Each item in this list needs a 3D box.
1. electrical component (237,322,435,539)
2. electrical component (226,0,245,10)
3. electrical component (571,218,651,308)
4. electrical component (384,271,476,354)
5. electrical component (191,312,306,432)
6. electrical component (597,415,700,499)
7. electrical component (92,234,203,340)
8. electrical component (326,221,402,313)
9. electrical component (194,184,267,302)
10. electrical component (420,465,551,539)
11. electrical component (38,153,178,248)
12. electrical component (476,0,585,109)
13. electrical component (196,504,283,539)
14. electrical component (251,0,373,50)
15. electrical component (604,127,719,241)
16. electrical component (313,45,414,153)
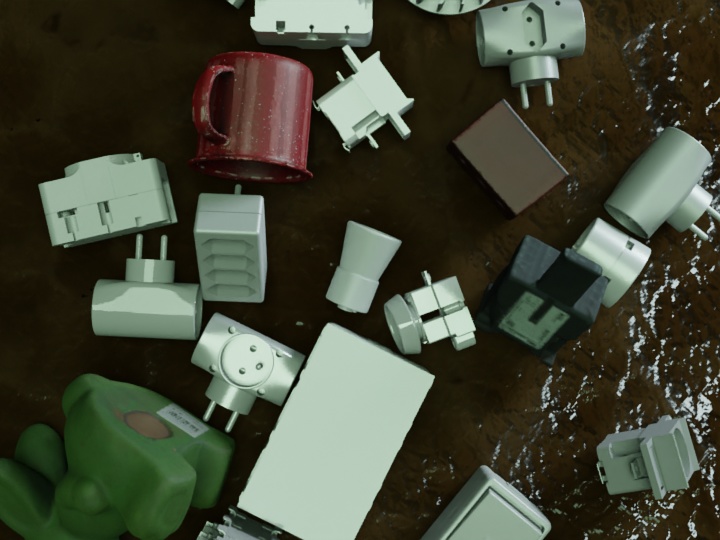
[{"bbox_3d":[-0.018,0.125,0.813,0.089,0.062,0.150,27,89,0],"label":"electrical component"},{"bbox_3d":[-0.103,-0.242,0.824,0.066,0.048,0.055,37,97,-1],"label":"electrical component"},{"bbox_3d":[0.186,-0.007,0.821,0.047,0.055,0.055,35,89,4],"label":"electrical component"},{"bbox_3d":[0.051,0.035,0.824,0.055,0.048,0.066,-20,90,-8],"label":"electrical component"},{"bbox_3d":[-0.093,0.084,0.821,0.077,0.044,0.079,26,89,0],"label":"electrical component"},{"bbox_3d":[0.216,0.142,0.811,0.064,0.081,0.042,-17,89,28],"label":"electrical component"},{"bbox_3d":[-0.161,0.012,0.821,0.077,0.044,0.079,3,90,-1],"label":"electrical component"},{"bbox_3d":[0.000,0.000,0.826,0.044,0.044,0.065,21,94,-1],"label":"electrical component"},{"bbox_3d":[-0.095,-0.030,0.813,0.047,0.083,0.075,2,51,-1],"label":"electrical component"},{"bbox_3d":[0.090,0.206,0.815,0.062,0.061,0.096,39,89,0],"label":"electrical component"},{"bbox_3d":[-0.191,-0.055,0.818,0.089,0.050,0.055,-13,90,-1],"label":"electrical component"},{"bbox_3d":[0.132,-0.164,0.827,0.077,0.043,0.079,-7,90,-1],"label":"electrical component"},{"bbox_3d":[-0.092,0.217,0.782,0.079,0.121,0.063,25,87,0],"label":"electrical component"},{"bbox_3d":[-0.035,-0.199,0.818,0.089,0.055,0.050,1,89,0],"label":"electrical component"},{"bbox_3d":[0.243,-0.056,0.827,0.079,0.043,0.077,39,89,-1],"label":"electrical component"},{"bbox_3d":[0.002,-0.128,0.826,0.064,0.042,0.081,-36,89,1],"label":"electrical component"}]
